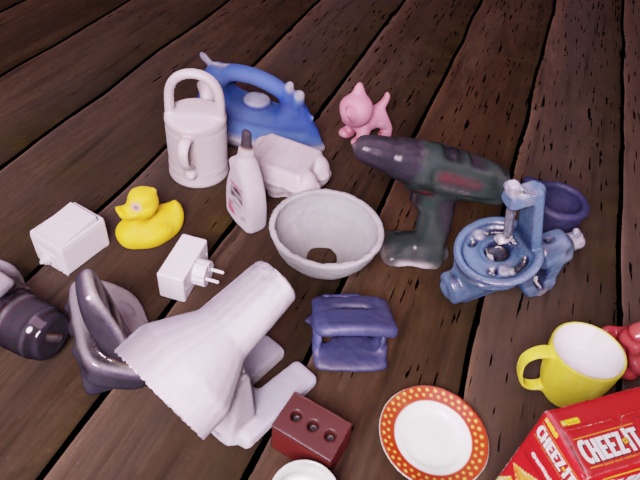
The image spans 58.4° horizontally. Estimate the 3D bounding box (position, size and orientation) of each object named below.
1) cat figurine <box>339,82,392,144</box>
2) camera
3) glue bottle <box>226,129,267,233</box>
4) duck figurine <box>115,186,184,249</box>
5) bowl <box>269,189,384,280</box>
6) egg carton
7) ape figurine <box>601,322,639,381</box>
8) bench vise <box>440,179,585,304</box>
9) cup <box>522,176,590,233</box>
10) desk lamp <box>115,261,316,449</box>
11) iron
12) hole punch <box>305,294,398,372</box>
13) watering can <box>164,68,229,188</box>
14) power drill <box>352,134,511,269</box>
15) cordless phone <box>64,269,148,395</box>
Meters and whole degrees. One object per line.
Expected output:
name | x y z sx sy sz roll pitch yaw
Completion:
cat figurine | 0.083 -0.240 1.073 0.128 0.118 0.067 -25 53 -29
camera | -0.384 0.097 0.681 0.136 0.101 0.143 21 46 13
glue bottle | -0.111 -0.093 0.859 0.037 0.173 0.078 -28 55 -30
duck figurine | -0.254 -0.043 0.849 0.105 0.086 0.077 -24 53 -28
bowl | 0.008 0.003 0.850 0.167 0.075 0.167 4 45 -4
egg carton | -0.060 -0.119 0.965 0.150 0.069 0.107 20 46 12
ape figurine | 0.411 0.140 0.761 0.076 0.092 0.077 -1 46 -9
bench vise | 0.279 -0.010 0.801 0.208 0.220 0.121 -23 53 -28
cup | 0.364 -0.041 0.932 0.092 0.095 0.117 -24 53 -28
desk lamp | -0.099 0.130 0.610 0.117 0.213 0.204 35 51 24
iron | -0.107 -0.249 1.036 0.258 0.141 0.119 15 45 7
hole punch | 0.038 0.107 0.740 0.109 0.091 0.101 1 45 -7
watering can | -0.202 -0.194 0.930 0.101 0.194 0.172 -8 47 -15
power drill | 0.148 -0.055 0.833 0.229 0.208 0.075 3 45 -5
cordless phone | -0.248 0.078 0.660 0.094 0.185 0.147 -17 50 -23
